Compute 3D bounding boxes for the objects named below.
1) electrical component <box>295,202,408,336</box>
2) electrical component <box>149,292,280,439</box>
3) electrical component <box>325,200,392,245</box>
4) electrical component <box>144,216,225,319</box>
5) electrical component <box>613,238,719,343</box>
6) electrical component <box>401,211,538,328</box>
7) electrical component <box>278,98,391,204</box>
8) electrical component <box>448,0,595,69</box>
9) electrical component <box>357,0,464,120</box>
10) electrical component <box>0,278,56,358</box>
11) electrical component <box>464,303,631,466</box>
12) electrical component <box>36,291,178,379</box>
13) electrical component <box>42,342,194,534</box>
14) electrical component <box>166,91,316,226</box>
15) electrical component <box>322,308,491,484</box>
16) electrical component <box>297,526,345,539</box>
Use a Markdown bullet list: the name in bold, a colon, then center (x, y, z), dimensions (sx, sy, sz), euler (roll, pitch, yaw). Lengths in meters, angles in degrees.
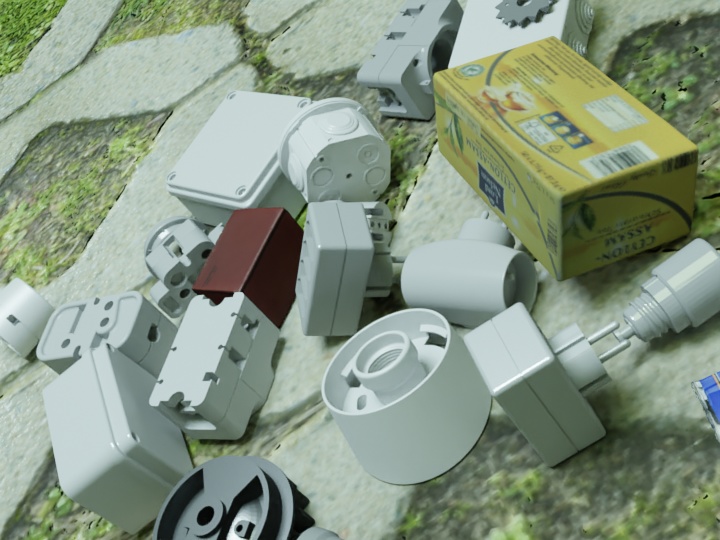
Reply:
- **electrical component**: center (0.000, 0.000, 0.733), dimensions (0.076, 0.083, 0.047), euler (0, 43, -13)
- **electrical component**: center (-0.097, 0.069, 0.750), dimensions (0.050, 0.055, 0.089), euler (-5, 52, 33)
- **electrical component**: center (-0.004, -0.032, 0.784), dimensions (0.046, 0.040, 0.040), euler (-2, 54, 29)
- **electrical component**: center (-0.135, -0.008, 0.845), dimensions (0.078, 0.058, 0.057), euler (-43, 44, -4)
- **electrical component**: center (0.178, 0.016, 0.607), dimensions (0.078, 0.040, 0.040), euler (-36, 41, 4)
- **electrical component**: center (0.077, -0.006, 0.697), dimensions (0.077, 0.044, 0.079), euler (4, 57, 38)
- **electrical component**: center (-0.018, -0.084, 0.810), dimensions (0.080, 0.080, 0.051), euler (-36, 47, 4)
- **electrical component**: center (0.123, -0.172, 0.806), dimensions (0.100, 0.048, 0.099), euler (-6, 51, 32)
- **electrical component**: center (0.050, -0.168, 0.855), dimensions (0.056, 0.050, 0.089), euler (13, 63, 43)
- **electrical component**: center (-0.292, 0.040, 0.920), dimensions (0.055, 0.055, 0.047), euler (22, 65, 45)
- **electrical component**: center (0.112, 0.054, 0.589), dimensions (0.076, 0.083, 0.047), euler (-33, 42, 8)
- **electrical component**: center (-0.190, 0.058, 0.824), dimensions (0.095, 0.059, 0.053), euler (-10, 49, 30)
- **electrical component**: center (-0.167, 0.114, 0.744), dimensions (0.057, 0.078, 0.113), euler (-39, 41, 6)
- **electrical component**: center (-0.086, -0.087, 0.879), dimensions (0.109, 0.056, 0.108), euler (14, 64, 43)
- **electrical component**: center (0.028, 0.074, 0.666), dimensions (0.099, 0.064, 0.099), euler (-25, 29, 15)
- **electrical component**: center (-0.012, 0.171, 0.611), dimensions (0.046, 0.040, 0.040), euler (9, 60, 34)
